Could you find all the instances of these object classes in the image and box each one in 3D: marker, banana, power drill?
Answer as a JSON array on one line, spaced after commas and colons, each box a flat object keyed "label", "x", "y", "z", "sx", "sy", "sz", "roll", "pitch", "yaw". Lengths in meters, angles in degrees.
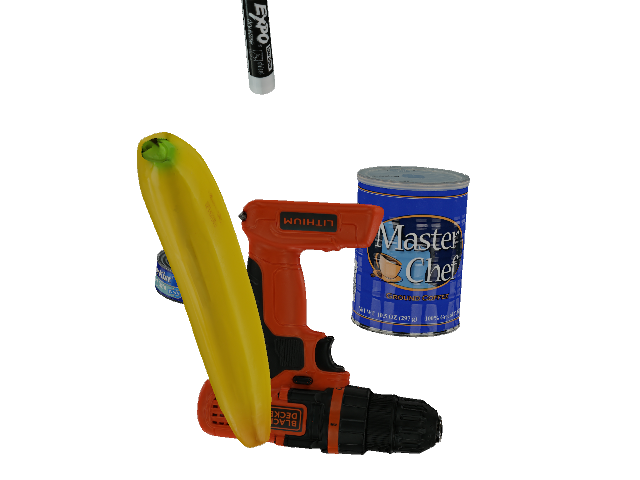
[{"label": "marker", "x": -0.044, "y": -0.152, "z": 0.724, "sx": 0.020, "sy": 0.020, "sz": 0.121, "roll": 0, "pitch": -44, "yaw": 3}, {"label": "banana", "x": -0.061, "y": 0.019, "z": 0.551, "sx": 0.037, "sy": 0.198, "sz": 0.069, "roll": -9, "pitch": 35, "yaw": 11}, {"label": "power drill", "x": 0.004, "y": 0.065, "z": 0.797, "sx": 0.184, "sy": 0.187, "sz": 0.057, "roll": 4, "pitch": -1, "yaw": 6}]

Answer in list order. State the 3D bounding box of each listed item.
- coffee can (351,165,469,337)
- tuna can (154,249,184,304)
[{"label": "coffee can", "x": 0.082, "y": 0.008, "z": 0.986, "sx": 0.103, "sy": 0.140, "sz": 0.103, "roll": 2, "pitch": 12, "yaw": -1}, {"label": "tuna can", "x": -0.123, "y": 0.035, "z": 1.070, "sx": 0.086, "sy": 0.034, "sz": 0.086, "roll": 8, "pitch": 18, "yaw": -3}]
